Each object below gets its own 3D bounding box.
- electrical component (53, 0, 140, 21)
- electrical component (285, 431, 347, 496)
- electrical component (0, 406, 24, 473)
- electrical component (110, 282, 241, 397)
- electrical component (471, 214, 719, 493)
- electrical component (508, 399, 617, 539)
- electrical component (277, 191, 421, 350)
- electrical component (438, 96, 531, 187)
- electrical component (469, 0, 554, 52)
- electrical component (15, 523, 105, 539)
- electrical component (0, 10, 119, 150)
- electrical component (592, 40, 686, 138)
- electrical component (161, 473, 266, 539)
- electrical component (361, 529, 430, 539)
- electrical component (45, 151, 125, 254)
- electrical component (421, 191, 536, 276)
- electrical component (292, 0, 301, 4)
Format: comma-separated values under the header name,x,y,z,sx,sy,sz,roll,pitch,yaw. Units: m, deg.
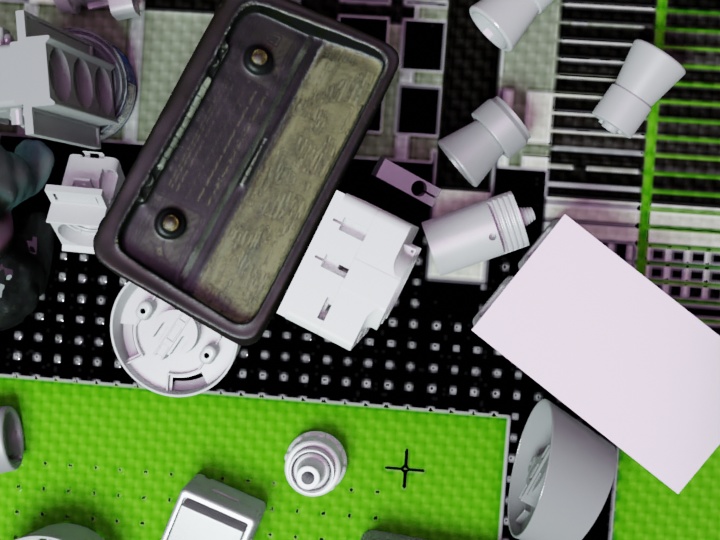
name,x,y,z,sx,sy,sz,roll,pitch,yaw
electrical component,-0.203,-0.225,0.808,0.057,0.058,0.078,-12,91,1
electrical component,-0.036,0.149,0.807,0.048,0.062,0.048,0,92,4
electrical component,-0.290,0.132,0.828,0.047,0.055,0.055,-8,91,0
electrical component,-0.136,0.045,0.809,0.099,0.064,0.099,0,91,4
electrical component,0.187,0.058,0.789,0.186,0.060,0.105,39,94,2
electrical component,0.140,0.152,0.779,0.064,0.099,0.099,28,94,-4
electrical component,0.000,0.000,0.755,0.062,0.150,0.089,27,94,4
electrical component,0.093,-0.096,0.798,0.055,0.045,0.045,-40,89,4
electrical component,0.119,-0.200,0.795,0.065,0.044,0.044,-44,89,0
electrical component,-0.233,0.243,0.823,0.099,0.064,0.099,0,92,4
electrical component,-0.219,-0.126,0.744,0.063,0.121,0.078,-4,91,7
electrical component,0.202,-0.130,0.792,0.044,0.044,0.065,35,99,2
electrical component,-0.120,0.214,0.815,0.062,0.061,0.096,23,93,3
electrical component,0.048,0.247,0.807,0.113,0.057,0.078,10,93,3
electrical component,-0.202,-0.050,0.806,0.042,0.081,0.063,5,64,3
electrical component,0.091,-0.029,0.801,0.081,0.043,0.043,-19,91,4
electrical component,-0.070,-0.220,0.805,0.066,0.048,0.055,-12,84,4
